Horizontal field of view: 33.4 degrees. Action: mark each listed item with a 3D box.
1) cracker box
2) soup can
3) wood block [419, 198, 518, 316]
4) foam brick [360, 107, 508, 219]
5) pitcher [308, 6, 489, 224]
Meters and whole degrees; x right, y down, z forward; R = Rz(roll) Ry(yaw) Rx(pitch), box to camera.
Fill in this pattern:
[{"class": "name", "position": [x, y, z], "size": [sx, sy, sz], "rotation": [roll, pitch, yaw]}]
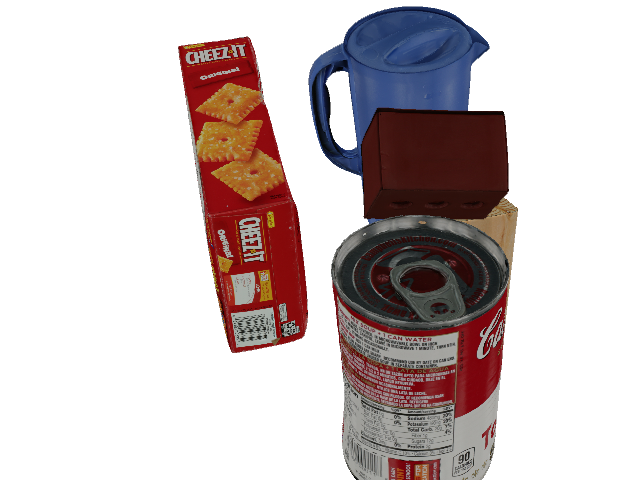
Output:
[{"class": "cracker box", "position": [-0.064, -0.041, 0.890], "size": [0.072, 0.214, 0.164], "rotation": [-10, -44, -5]}, {"class": "soup can", "position": [0.040, 0.050, 0.436], "size": [0.068, 0.102, 0.068], "rotation": [-2, 36, 1]}, {"class": "wood block", "position": [0.114, 0.052, 0.989], "size": [0.090, 0.206, 0.091], "rotation": [-10, 30, -19]}, {"class": "foam brick", "position": [0.066, -0.044, 0.631], "size": [0.078, 0.051, 0.053], "rotation": [0, -19, -9]}, {"class": "pitcher", "position": [0.087, -0.118, 1.156], "size": [0.149, 0.243, 0.144], "rotation": [23, 48, 29]}]
